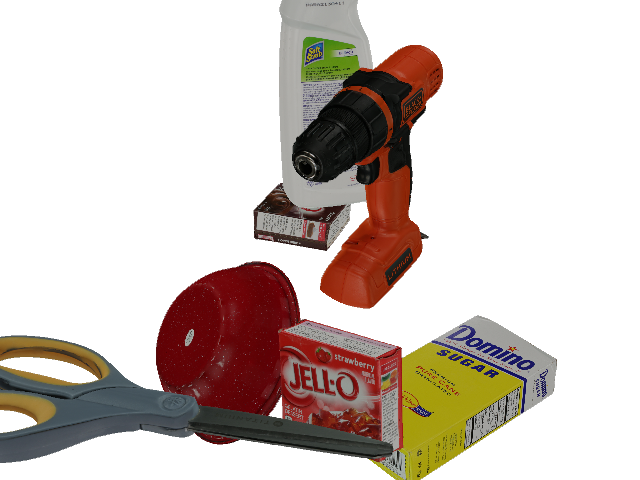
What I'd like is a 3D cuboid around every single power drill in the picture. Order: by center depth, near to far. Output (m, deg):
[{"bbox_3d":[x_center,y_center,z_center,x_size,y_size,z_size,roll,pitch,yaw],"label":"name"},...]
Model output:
[{"bbox_3d":[0.037,-0.041,0.837,0.057,0.188,0.184,22,41,25],"label":"power drill"}]

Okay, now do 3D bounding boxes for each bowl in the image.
[{"bbox_3d":[-0.090,0.087,0.899,0.055,0.162,0.162,23,-15,-38],"label":"bowl"}]

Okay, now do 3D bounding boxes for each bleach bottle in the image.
[{"bbox_3d":[0.012,-0.156,1.007,0.102,0.251,0.068,-9,32,-15],"label":"bleach bottle"}]

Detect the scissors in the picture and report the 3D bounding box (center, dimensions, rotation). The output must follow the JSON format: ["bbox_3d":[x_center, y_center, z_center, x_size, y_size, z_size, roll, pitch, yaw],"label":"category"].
[{"bbox_3d":[-0.079,0.081,0.455,0.202,0.016,0.096,14,28,26],"label":"scissors"}]

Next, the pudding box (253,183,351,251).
[{"bbox_3d":[-0.019,-0.029,1.222,0.090,0.039,0.113,9,23,12],"label":"pudding box"}]

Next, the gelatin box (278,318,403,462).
[{"bbox_3d":[0.012,0.099,0.712,0.089,0.073,0.030,13,22,39],"label":"gelatin box"}]

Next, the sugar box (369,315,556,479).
[{"bbox_3d":[0.106,0.129,0.893,0.175,0.048,0.093,-28,40,-31],"label":"sugar box"}]
